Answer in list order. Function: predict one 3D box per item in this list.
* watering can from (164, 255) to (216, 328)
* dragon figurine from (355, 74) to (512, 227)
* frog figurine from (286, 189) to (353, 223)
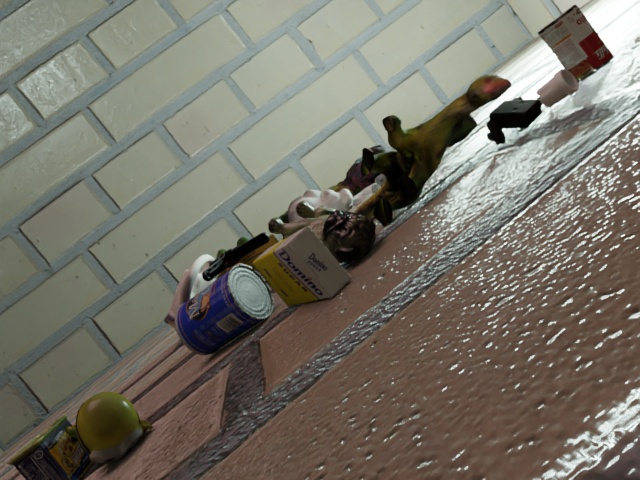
[{"bbox_3d":[-0.352,0.154,1.502,0.104,0.226,0.345,20,-6,2],"label":"watering can"},{"bbox_3d":[0.184,-0.140,0.893,0.245,0.123,0.402,-29,-13,-27],"label":"dragon figurine"},{"bbox_3d":[0.004,-0.062,1.233,0.157,0.140,0.121,-30,-37,29],"label":"frog figurine"}]
